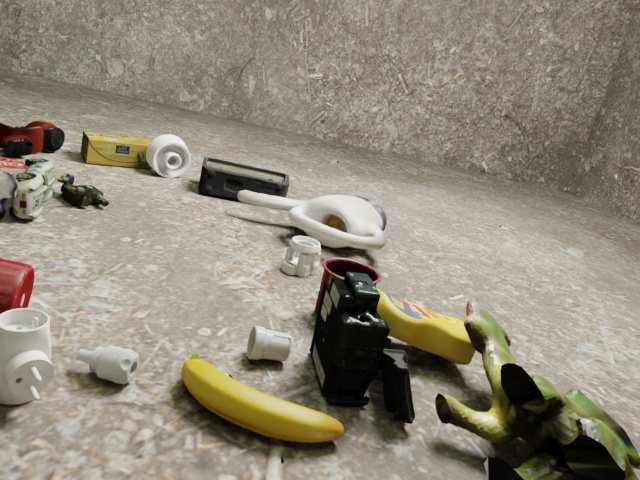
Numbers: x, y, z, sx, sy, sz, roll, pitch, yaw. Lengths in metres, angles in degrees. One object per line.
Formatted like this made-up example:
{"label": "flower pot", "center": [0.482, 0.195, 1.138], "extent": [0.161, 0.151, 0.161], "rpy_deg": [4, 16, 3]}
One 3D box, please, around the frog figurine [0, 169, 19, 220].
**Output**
{"label": "frog figurine", "center": [-0.552, -0.063, 0.759], "extent": [0.136, 0.122, 0.162], "rpy_deg": [-15, 11, 31]}

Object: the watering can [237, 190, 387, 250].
{"label": "watering can", "center": [0.003, -0.058, 1.146], "extent": [0.350, 0.103, 0.226], "rpy_deg": [24, 19, 28]}

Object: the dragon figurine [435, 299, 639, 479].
{"label": "dragon figurine", "center": [0.284, 0.214, 0.554], "extent": [0.242, 0.120, 0.417], "rpy_deg": [6, 32, -43]}
